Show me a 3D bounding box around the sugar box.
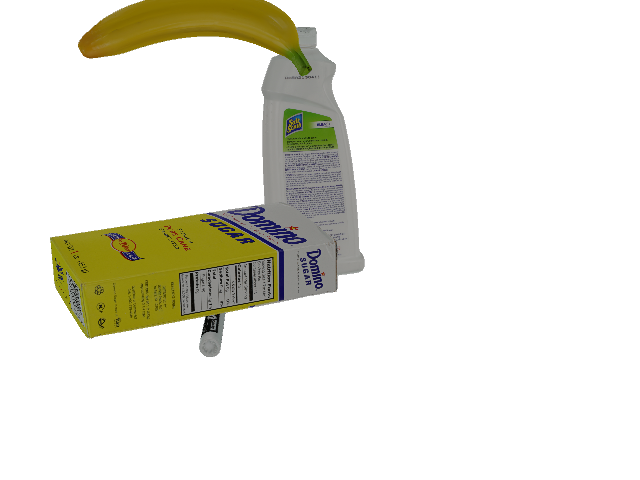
[{"bbox_3d":[-0.086,0.016,0.728,0.176,0.048,0.093,-13,25,-22],"label":"sugar box"}]

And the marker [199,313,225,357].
[{"bbox_3d":[-0.097,0.073,0.985,0.020,0.020,0.121,0,20,-1],"label":"marker"}]

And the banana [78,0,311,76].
[{"bbox_3d":[-0.104,-0.182,0.909,0.198,0.069,0.037,3,-33,-1],"label":"banana"}]

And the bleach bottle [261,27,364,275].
[{"bbox_3d":[-0.008,-0.090,1.090,0.102,0.251,0.068,-6,15,-17],"label":"bleach bottle"}]
